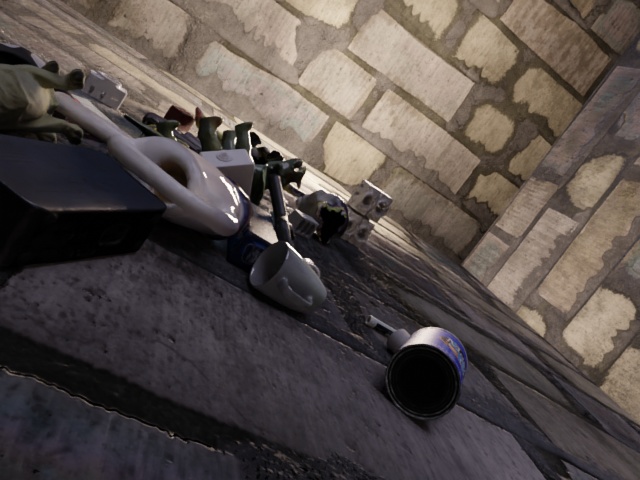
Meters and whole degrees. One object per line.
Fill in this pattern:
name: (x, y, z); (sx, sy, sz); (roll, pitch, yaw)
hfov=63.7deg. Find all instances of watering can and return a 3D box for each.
watering can: (-0.234, -0.103, 0.762); (0.351, 0.104, 0.222); (36, 0, 24)

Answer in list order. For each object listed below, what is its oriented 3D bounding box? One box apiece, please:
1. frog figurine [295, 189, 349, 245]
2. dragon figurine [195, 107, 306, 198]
frog figurine: (0.004, -0.070, 1.390); (0.135, 0.123, 0.161); (66, -13, -23)
dragon figurine: (-0.220, -0.257, 1.575); (0.405, 0.122, 0.245); (39, -1, -29)
